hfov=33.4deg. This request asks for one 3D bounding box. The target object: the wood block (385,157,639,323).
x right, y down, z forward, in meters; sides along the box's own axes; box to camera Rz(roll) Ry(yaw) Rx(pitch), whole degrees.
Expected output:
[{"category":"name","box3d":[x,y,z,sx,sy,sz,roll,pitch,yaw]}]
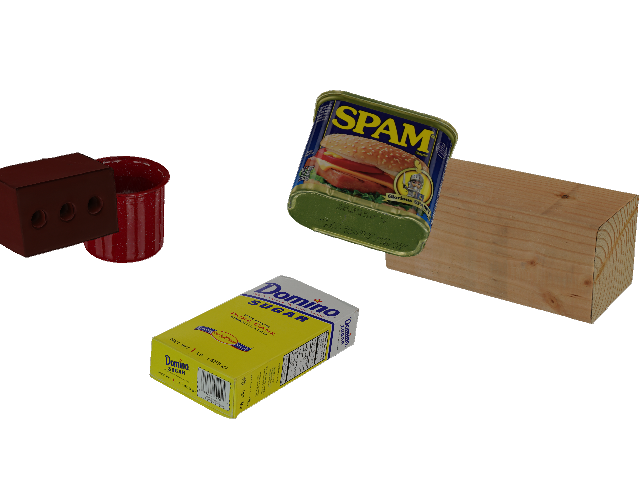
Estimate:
[{"category":"wood block","box3d":[0.167,-0.007,0.961,0.206,0.090,0.090,15,30,34]}]

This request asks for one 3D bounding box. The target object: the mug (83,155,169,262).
[{"category":"mug","box3d":[-0.200,-0.036,1.089,0.093,0.081,0.117,2,28,-5]}]

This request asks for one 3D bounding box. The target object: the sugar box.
[{"category":"sugar box","box3d":[-0.053,0.086,0.925,0.093,0.048,0.175,23,31,29]}]

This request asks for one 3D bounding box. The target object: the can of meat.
[{"category":"can of meat","box3d":[0.034,-0.045,0.728,0.102,0.084,0.057,16,-29,2]}]

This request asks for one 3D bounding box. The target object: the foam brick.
[{"category":"foam brick","box3d":[-0.194,-0.027,0.772,0.078,0.053,0.051,-18,29,-36]}]
